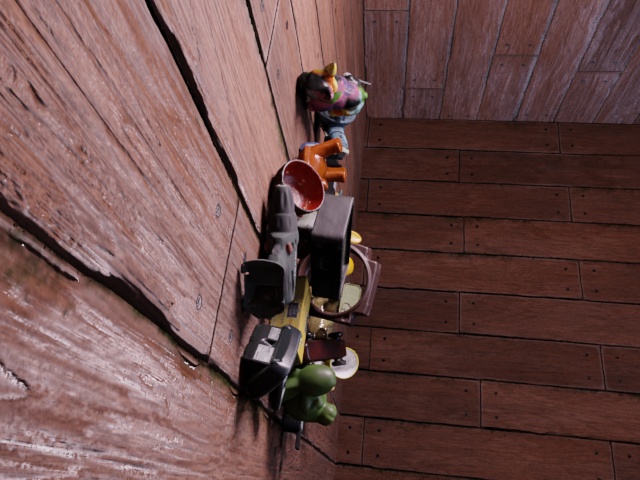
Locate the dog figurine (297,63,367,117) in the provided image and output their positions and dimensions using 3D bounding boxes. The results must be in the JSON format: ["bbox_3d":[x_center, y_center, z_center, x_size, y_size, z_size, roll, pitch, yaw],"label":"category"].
[{"bbox_3d":[0.036,-0.369,1.322,0.219,0.192,0.108,-133,-129,-79],"label":"dog figurine"}]

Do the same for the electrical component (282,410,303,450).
[{"bbox_3d":[-0.066,0.457,1.338,0.074,0.048,0.119,79,17,-61],"label":"electrical component"}]

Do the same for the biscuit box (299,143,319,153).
[{"bbox_3d":[-0.019,-0.149,1.396,0.063,0.059,0.202,-69,162,-63],"label":"biscuit box"}]

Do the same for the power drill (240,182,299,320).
[{"bbox_3d":[-0.085,0.029,0.960,0.207,0.086,0.231,-88,180,-69],"label":"power drill"}]

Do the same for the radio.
[{"bbox_3d":[0.026,0.022,1.176,0.229,0.073,0.131,89,13,-48],"label":"radio"}]

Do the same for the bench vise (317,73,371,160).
[{"bbox_3d":[0.051,-0.354,1.536,0.224,0.129,0.240,-90,-166,-45],"label":"bench vise"}]

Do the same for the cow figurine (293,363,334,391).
[{"bbox_3d":[-0.025,0.344,1.349,0.167,0.068,0.098,14,70,-56],"label":"cow figurine"}]

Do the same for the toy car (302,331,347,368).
[{"bbox_3d":[0.005,0.274,1.335,0.202,0.053,0.089,12,64,-58],"label":"toy car"}]

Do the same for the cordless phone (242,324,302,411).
[{"bbox_3d":[-0.088,0.259,0.982,0.147,0.089,0.184,-72,167,-64],"label":"cordless phone"}]

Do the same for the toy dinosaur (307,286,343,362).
[{"bbox_3d":[-0.001,0.222,1.560,0.471,0.105,0.198,-66,167,-45],"label":"toy dinosaur"}]

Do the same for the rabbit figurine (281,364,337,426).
[{"bbox_3d":[-0.027,0.317,1.184,0.170,0.159,0.121,113,-12,-49],"label":"rabbit figurine"}]

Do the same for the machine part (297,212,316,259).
[{"bbox_3d":[-0.036,-0.017,1.254,0.243,0.079,0.079,-67,159,-71],"label":"machine part"}]

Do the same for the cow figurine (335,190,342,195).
[{"bbox_3d":[0.039,-0.092,1.767,0.194,0.086,0.127,57,43,-74],"label":"cow figurine"}]

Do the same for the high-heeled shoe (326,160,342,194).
[{"bbox_3d":[0.005,-0.143,1.665,0.145,0.086,0.248,8,-106,66],"label":"high-heeled shoe"}]

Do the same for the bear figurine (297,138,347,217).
[{"bbox_3d":[-0.008,-0.145,1.245,0.196,0.132,0.120,-85,166,-59],"label":"bear figurine"}]

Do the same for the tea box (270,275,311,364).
[{"bbox_3d":[-0.065,0.170,1.158,0.098,0.068,0.169,80,14,-59],"label":"tea box"}]

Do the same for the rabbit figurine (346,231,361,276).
[{"bbox_3d":[0.045,0.020,1.582,0.122,0.162,0.173,-5,-74,57],"label":"rabbit figurine"}]

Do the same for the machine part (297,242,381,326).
[{"bbox_3d":[0.039,0.101,1.340,0.087,0.202,0.201,45,59,-73],"label":"machine part"}]
